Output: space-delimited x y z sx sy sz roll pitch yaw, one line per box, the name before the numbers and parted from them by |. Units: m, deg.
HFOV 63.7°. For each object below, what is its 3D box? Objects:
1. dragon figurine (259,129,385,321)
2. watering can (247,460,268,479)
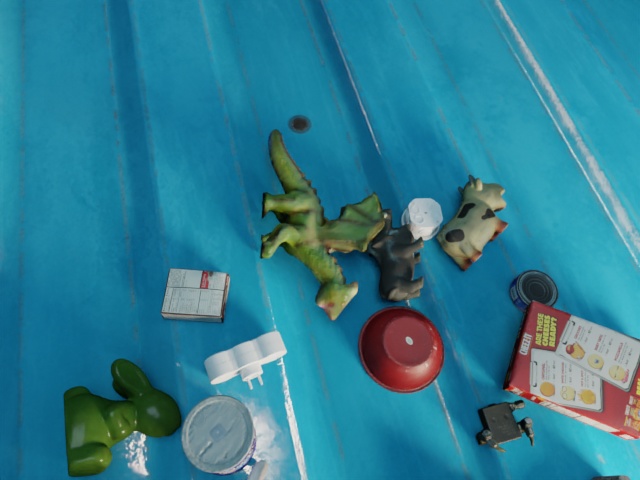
dragon figurine | 0.003 -0.050 1.001 0.243 0.120 0.419 3 64 -3
watering can | -0.135 0.490 0.693 0.103 0.352 0.224 -25 94 37
